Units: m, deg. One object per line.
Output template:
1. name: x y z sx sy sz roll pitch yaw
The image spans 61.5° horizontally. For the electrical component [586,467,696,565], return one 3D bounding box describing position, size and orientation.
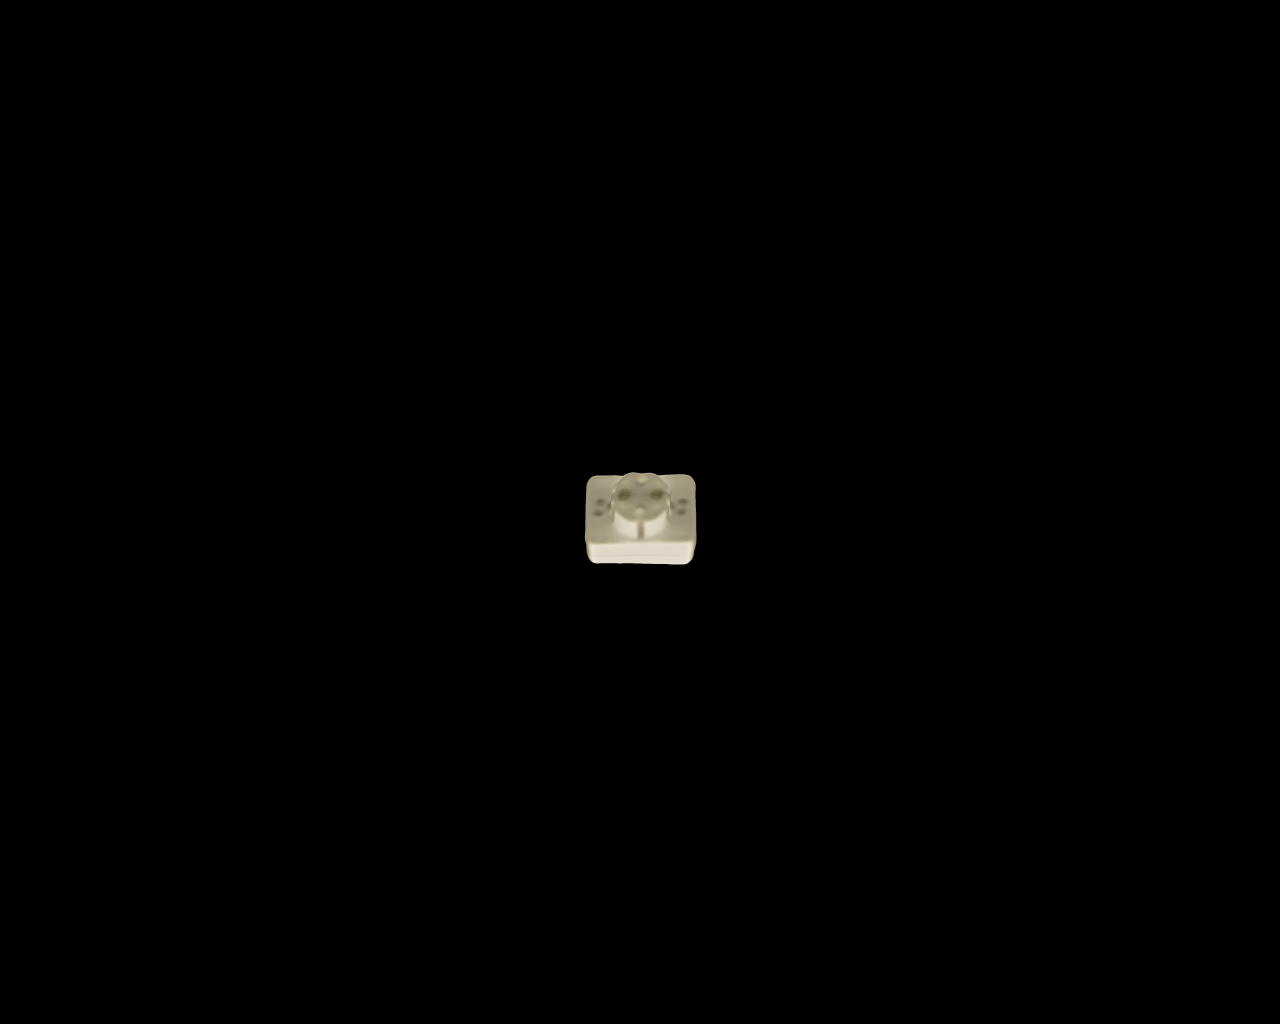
1. electrical component: 0.001 -0.003 0.650 0.066 0.047 0.076 0 -23 0
